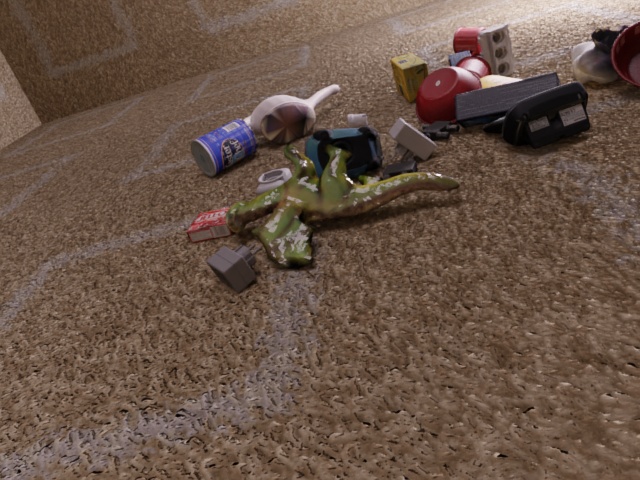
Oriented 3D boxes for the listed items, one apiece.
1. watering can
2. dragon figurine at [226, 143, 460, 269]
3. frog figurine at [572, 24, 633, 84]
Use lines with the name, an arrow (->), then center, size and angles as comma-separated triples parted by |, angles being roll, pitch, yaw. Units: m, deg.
watering can -> -0.074, -0.364, 1.452 | 0.349, 0.102, 0.228 | -24, 29, -10
dragon figurine -> 0.003, -0.044, 0.868 | 0.411, 0.119, 0.247 | 9, 55, 34
frog figurine -> 0.603, -0.384, 1.116 | 0.138, 0.123, 0.158 | -34, -6, -11
